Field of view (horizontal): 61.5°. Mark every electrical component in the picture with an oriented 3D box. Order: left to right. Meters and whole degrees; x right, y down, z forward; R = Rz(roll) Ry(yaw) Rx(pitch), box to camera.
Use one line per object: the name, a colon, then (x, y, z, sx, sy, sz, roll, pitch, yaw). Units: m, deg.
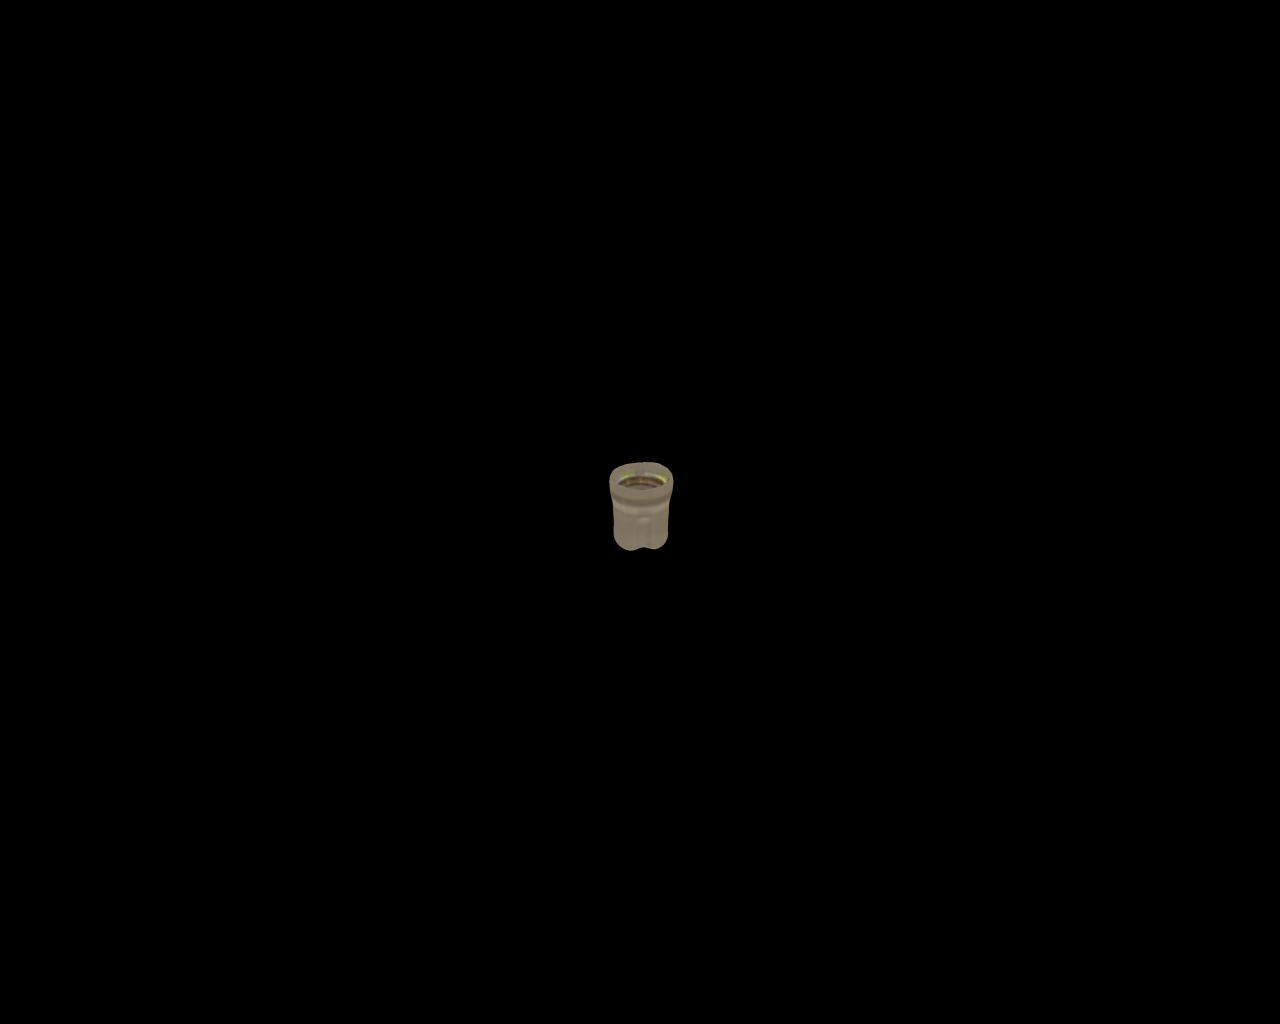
electrical component: (0.001, -0.003, 0.650, 0.040, 0.046, 0.040, 0, 28, 0)
